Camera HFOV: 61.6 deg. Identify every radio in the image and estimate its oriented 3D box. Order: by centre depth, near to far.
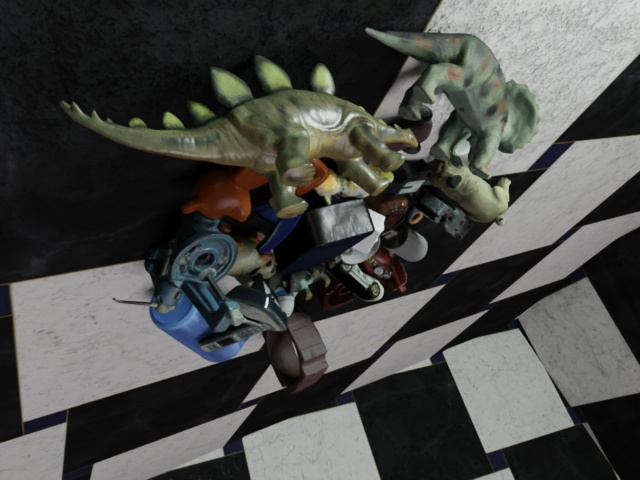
[{"bbox_3d":[-0.002,-0.003,1.052,0.131,0.073,0.229,-13,168,-26],"label":"radio"}]

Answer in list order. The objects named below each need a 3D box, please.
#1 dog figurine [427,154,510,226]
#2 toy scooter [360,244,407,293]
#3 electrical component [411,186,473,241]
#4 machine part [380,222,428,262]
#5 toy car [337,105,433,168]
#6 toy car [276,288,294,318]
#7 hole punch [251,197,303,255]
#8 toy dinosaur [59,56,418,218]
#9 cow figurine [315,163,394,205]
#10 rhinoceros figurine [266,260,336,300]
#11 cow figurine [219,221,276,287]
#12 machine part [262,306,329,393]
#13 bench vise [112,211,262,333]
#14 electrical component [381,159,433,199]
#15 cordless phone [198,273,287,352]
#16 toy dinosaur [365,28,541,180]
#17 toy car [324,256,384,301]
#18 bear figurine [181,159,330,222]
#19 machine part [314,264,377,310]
[{"bbox_3d":[0.318,-0.101,1.158,0.190,0.172,0.121,-6,137,-52],"label":"dog figurine"},{"bbox_3d":[0.164,0.070,1.359,0.075,0.135,0.183,-36,153,19],"label":"toy scooter"},{"bbox_3d":[0.274,-0.062,1.213,0.058,0.115,0.134,-54,148,7],"label":"electrical component"},{"bbox_3d":[0.212,0.004,1.350,0.079,0.079,0.243,-35,153,15],"label":"machine part"},{"bbox_3d":[0.111,-0.174,0.933,0.202,0.053,0.089,-22,151,-23],"label":"toy car"},{"bbox_3d":[-0.114,0.153,1.273,0.161,0.103,0.109,-37,155,22],"label":"toy car"},{"bbox_3d":[-0.078,-0.033,0.919,0.116,0.092,0.142,-23,-178,-7],"label":"hole punch"},{"bbox_3d":[-0.055,-0.131,0.672,0.471,0.199,0.105,-10,150,-35],"label":"toy dinosaur"},{"bbox_3d":[0.046,-0.106,0.987,0.167,0.068,0.098,-11,159,-29],"label":"cow figurine"},{"bbox_3d":[-0.050,0.073,1.189,0.190,0.112,0.073,-20,134,-48],"label":"rhinoceros figurine"},{"bbox_3d":[-0.155,0.042,1.038,0.127,0.085,0.194,-37,151,22],"label":"cow figurine"},{"bbox_3d":[-0.069,0.300,1.480,0.087,0.201,0.201,-13,151,-34],"label":"machine part"},{"bbox_3d":[-0.204,0.070,0.883,0.223,0.241,0.128,-53,145,13],"label":"bench vise"},{"bbox_3d":[0.164,-0.122,1.094,0.119,0.048,0.074,-11,149,-32],"label":"electrical component"},{"bbox_3d":[-0.166,0.155,1.042,0.184,0.089,0.146,-25,150,0],"label":"cordless phone"},{"bbox_3d":[0.231,-0.239,0.848,0.192,0.131,0.404,-56,134,-11],"label":"toy dinosaur"},{"bbox_3d":[0.077,0.090,1.315,0.074,0.056,0.201,-15,134,43],"label":"toy car"},{"bbox_3d":[-0.101,-0.080,0.811,0.196,0.132,0.120,-42,-179,14],"label":"bear figurine"},{"bbox_3d":[0.069,0.117,1.448,0.179,0.056,0.179,-23,154,-12],"label":"machine part"}]
